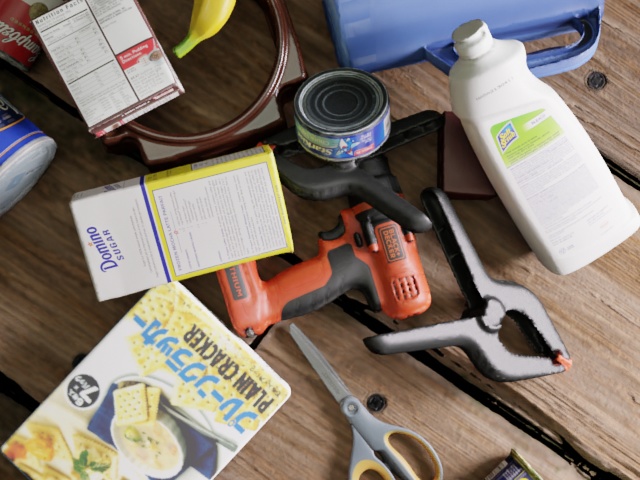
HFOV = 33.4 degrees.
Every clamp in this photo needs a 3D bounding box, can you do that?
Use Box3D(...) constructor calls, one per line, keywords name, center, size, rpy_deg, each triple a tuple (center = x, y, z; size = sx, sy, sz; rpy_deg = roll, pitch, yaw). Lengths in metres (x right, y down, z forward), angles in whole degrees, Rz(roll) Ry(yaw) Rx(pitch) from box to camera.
Box3D(name="clamp", center=(0.138, 0.075, 0.958), size=(0.210, 0.036, 0.164), rpy_deg=(39, 65, -17))
Box3D(name="clamp", center=(0.031, -0.077, 0.955), size=(0.171, 0.039, 0.120), rpy_deg=(15, 61, 10))

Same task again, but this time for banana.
Box3D(name="banana", center=(-0.108, -0.260, 0.923), size=(0.069, 0.037, 0.198), rpy_deg=(-9, 83, -4))

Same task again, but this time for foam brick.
Box3D(name="foam brick", center=(0.137, -0.077, 0.994), size=(0.051, 0.053, 0.078), rpy_deg=(1, 86, -1))

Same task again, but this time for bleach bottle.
Box3D(name="bleach bottle", center=(0.187, -0.087, 0.927), size=(0.102, 0.068, 0.250), rpy_deg=(-34, 121, 2))

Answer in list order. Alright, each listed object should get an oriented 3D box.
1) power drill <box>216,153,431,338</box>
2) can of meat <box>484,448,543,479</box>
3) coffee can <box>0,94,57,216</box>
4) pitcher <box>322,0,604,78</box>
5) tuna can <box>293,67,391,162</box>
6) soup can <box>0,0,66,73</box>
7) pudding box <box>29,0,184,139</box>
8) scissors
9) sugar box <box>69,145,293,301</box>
Box3D(name="power drill", center=(-0.006, 0.001, 0.984), size=(0.187, 0.057, 0.184), rpy_deg=(-17, 79, -1))
Box3D(name="can of meat", center=(0.182, 0.257, 0.974), size=(0.084, 0.057, 0.102), rpy_deg=(-43, 88, 0))
Box3D(name="coffee can", center=(-0.325, -0.097, 0.962), size=(0.140, 0.103, 0.103), rpy_deg=(42, 87, 2))
Box3D(name="pitcher", center=(0.127, -0.219, 0.964), size=(0.243, 0.149, 0.145), rpy_deg=(-14, 114, 2))
Box3D(name="tuna can", center=(0.019, -0.111, 0.936), size=(0.086, 0.034, 0.086), rpy_deg=(-3, 52, 4))
Box3D(name="soup can", center=(-0.273, -0.216, 0.987), size=(0.068, 0.068, 0.102), rpy_deg=(31, 87, 1))
Box3D(name="pudding box", center=(-0.182, -0.158, 0.916), size=(0.090, 0.039, 0.113), rpy_deg=(-28, 86, -2))
Box3D(name="scissors", center=(0.023, 0.176, 0.996), size=(0.202, 0.016, 0.096), rpy_deg=(38, 87, 2))
Box3D(name="sugar box", center=(-0.117, -0.016, 0.920), size=(0.176, 0.048, 0.093), rpy_deg=(-13, 106, -2))
